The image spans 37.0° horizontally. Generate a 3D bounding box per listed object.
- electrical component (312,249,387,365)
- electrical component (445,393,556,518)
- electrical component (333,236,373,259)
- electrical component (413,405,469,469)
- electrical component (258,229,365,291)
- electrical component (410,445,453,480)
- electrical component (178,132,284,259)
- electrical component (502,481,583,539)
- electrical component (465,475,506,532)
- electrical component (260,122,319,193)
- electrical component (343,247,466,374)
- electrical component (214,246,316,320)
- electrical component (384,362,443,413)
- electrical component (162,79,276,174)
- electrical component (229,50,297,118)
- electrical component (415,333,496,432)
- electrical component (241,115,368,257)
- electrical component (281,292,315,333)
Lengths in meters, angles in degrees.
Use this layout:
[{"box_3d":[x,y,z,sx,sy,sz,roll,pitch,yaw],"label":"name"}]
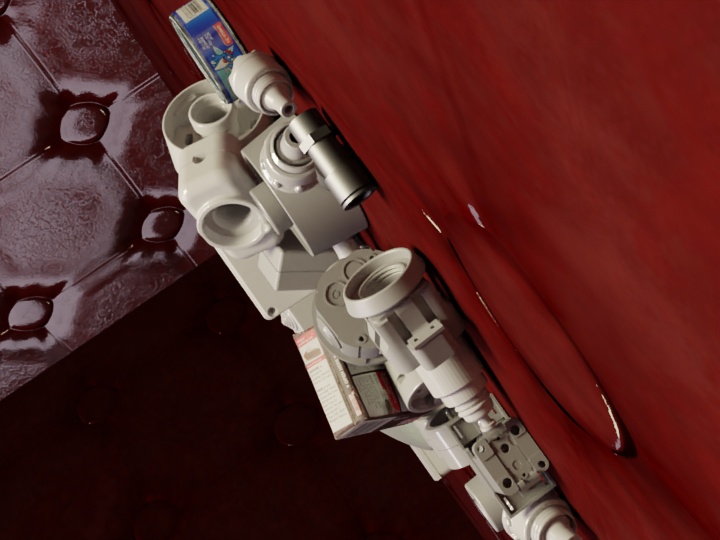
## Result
[{"box_3d":[0.004,0.027,0.788,0.080,0.080,0.051,54,170,12],"label":"electrical component"},{"box_3d":[0.102,0.132,0.763,0.081,0.042,0.064,54,173,5],"label":"electrical component"},{"box_3d":[0.000,0.000,0.861,0.062,0.043,0.043,58,175,-19],"label":"electrical component"},{"box_3d":[0.088,0.145,0.929,0.073,0.052,0.138,56,175,-7],"label":"electrical component"},{"box_3d":[-0.037,-0.026,0.921,0.047,0.083,0.075,-131,46,-53],"label":"electrical component"},{"box_3d":[0.051,0.129,1.145,0.186,0.060,0.105,54,175,10],"label":"electrical component"},{"box_3d":[-0.104,-0.056,0.876,0.095,0.054,0.059,52,-158,-42],"label":"electrical component"},{"box_3d":[0.137,0.186,0.782,0.048,0.048,0.062,58,168,-28],"label":"electrical component"},{"box_3d":[0.125,0.196,0.944,0.055,0.047,0.055,55,175,7],"label":"electrical component"},{"box_3d":[-0.045,-0.082,0.740,0.048,0.048,0.062,55,169,6],"label":"electrical component"},{"box_3d":[0.026,0.024,0.680,0.057,0.058,0.078,54,176,-23],"label":"electrical component"},{"box_3d":[-0.074,-0.028,1.015,0.108,0.109,0.056,57,178,-24],"label":"electrical component"},{"box_3d":[0.049,0.074,0.825,0.047,0.055,0.055,57,177,32],"label":"electrical component"},{"box_3d":[-0.119,-0.118,0.926,0.099,0.099,0.064,52,168,36],"label":"electrical component"},{"box_3d":[-0.059,-0.116,0.694,0.061,0.035,0.035,48,172,44],"label":"electrical component"},{"box_3d":[0.066,0.074,0.726,0.078,0.040,0.040,56,175,-7],"label":"electrical component"},{"box_3d":[-0.049,-0.060,0.824,0.108,0.060,0.108,55,176,6],"label":"electrical component"},{"box_3d":[-0.052,0.011,1.132,0.099,0.100,0.048,56,163,-4],"label":"electrical component"}]
